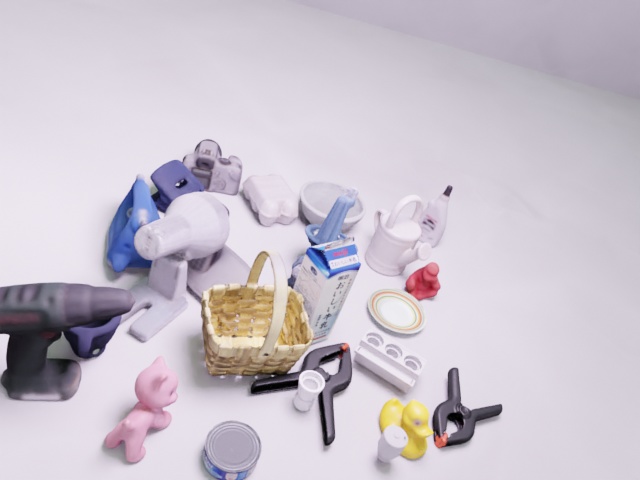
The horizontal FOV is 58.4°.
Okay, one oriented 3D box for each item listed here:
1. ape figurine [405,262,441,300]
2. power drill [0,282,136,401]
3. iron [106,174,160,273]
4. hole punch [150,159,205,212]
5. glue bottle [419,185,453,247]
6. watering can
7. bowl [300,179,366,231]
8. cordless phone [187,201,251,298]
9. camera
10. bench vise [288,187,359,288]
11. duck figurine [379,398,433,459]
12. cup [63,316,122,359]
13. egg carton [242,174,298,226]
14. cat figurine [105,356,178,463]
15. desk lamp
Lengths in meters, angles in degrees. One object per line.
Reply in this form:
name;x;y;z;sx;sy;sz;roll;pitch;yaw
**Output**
ape figurine;0.236;0.087;1.278;0.077;0.092;0.076;23;37;4
power drill;-0.392;0.140;0.825;0.230;0.208;0.075;6;39;-18
iron;-0.359;-0.053;1.139;0.119;0.141;0.257;2;40;-22
hole punch;-0.317;-0.116;1.280;0.101;0.091;0.109;27;37;9
glue bottle;0.290;-0.066;1.429;0.078;0.173;0.037;33;39;17
watering can;0.185;-0.015;1.299;0.172;0.194;0.101;35;39;19
bowl;0.022;-0.071;1.394;0.167;0.075;0.167;13;37;-10
cordless phone;-0.185;0.029;1.079;0.147;0.185;0.094;36;40;21
camera;-0.259;-0.194;1.396;0.143;0.101;0.136;10;38;-13
bench vise;0.022;0.008;1.172;0.121;0.220;0.207;19;37;-1
duck figurine;0.152;0.305;0.970;0.078;0.086;0.104;-9;46;-33
cup;-0.367;0.155;0.912;0.092;0.095;0.117;7;39;-17
egg carton;-0.117;-0.098;1.368;0.107;0.069;0.150;-8;45;-32
cat figurine;-0.253;0.239;0.840;0.067;0.118;0.128;25;37;7
desk lamp;-0.264;0.035;1.012;0.117;0.213;0.204;29;38;12
